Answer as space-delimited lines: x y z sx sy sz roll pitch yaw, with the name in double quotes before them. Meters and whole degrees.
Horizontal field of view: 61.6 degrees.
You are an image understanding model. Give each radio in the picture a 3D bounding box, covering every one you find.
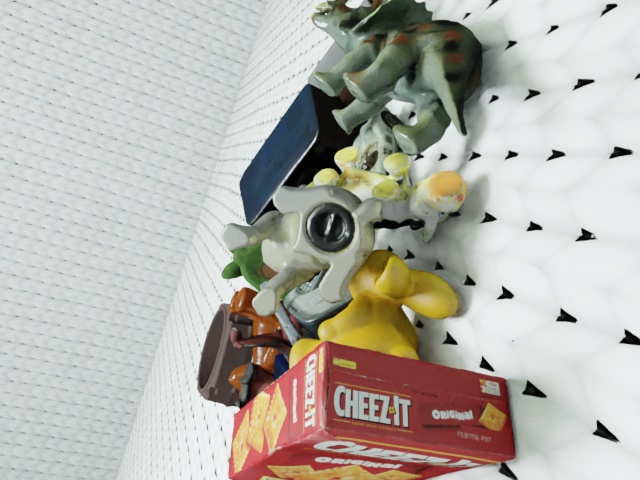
"radio" -0.043 -0.122 0.868 0.229 0.073 0.131 -49 39 34

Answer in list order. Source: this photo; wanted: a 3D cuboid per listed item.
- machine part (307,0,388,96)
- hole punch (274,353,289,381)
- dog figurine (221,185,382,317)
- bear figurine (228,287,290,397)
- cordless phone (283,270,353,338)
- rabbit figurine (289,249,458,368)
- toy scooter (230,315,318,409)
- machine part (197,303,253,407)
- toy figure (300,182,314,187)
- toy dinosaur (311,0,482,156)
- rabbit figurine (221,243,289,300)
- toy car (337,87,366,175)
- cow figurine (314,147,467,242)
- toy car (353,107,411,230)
"machine part" 0.056 -0.312 0.903 0.243 0.079 0.079 -47 29 29
"hole punch" -0.015 0.209 0.678 0.142 0.092 0.115 20 97 67
"dog figurine" 0.004 -0.007 0.600 0.190 0.172 0.121 -29 -76 -71
"bear figurine" -0.109 0.191 0.892 0.120 0.132 0.196 155 136 -73
"cordless phone" 0.031 0.034 0.711 0.184 0.089 0.147 -68 18 -1
"rabbit figurine" 0.055 0.075 0.553 0.162 0.122 0.173 -52 18 48
"toy scooter" -0.077 0.190 0.786 0.075 0.135 0.184 -13 63 66
"machine part" -0.193 0.238 1.140 0.201 0.087 0.201 -9 64 67
"toy figure" -0.003 -0.004 0.815 0.082 0.089 0.180 31 124 56
"toy dinosaur" 0.112 -0.208 0.635 0.192 0.131 0.405 -44 36 -2
"rabbit figurine" -0.101 0.049 0.990 0.170 0.159 0.121 164 113 -85
"toy car" 0.051 -0.163 0.858 0.089 0.053 0.202 -16 62 50
"cow figurine" 0.083 -0.041 0.589 0.168 0.098 0.068 16 58 36
"toy car" 0.078 -0.102 0.729 0.073 0.056 0.202 127 152 -45
